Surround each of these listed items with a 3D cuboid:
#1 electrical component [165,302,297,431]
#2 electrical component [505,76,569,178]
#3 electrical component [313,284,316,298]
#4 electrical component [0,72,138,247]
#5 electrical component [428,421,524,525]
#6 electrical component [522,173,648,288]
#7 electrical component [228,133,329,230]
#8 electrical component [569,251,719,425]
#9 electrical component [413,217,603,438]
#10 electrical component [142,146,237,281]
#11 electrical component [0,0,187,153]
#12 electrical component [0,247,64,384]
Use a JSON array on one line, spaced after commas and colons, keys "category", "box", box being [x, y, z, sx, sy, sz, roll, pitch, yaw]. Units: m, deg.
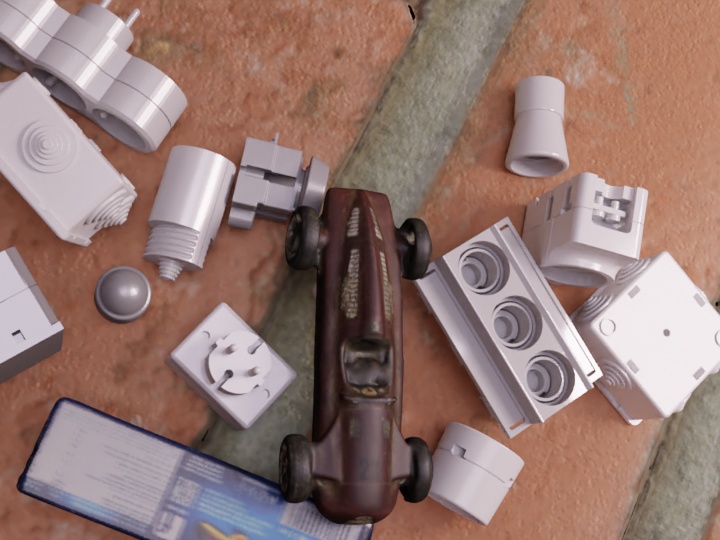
[{"category": "electrical component", "box": [-0.076, 0.057, 0.651, 0.066, 0.077, 0.047, 45, 72, -4]}, {"category": "electrical component", "box": [0.126, -0.103, 0.759, 0.044, 0.044, 0.065, 9, 73, -14]}, {"category": "electrical component", "box": [0.000, 0.000, 0.702, 0.048, 0.048, 0.062, 25, 67, -10]}, {"category": "electrical component", "box": [-0.179, -0.064, 0.634, 0.048, 0.100, 0.099, -42, 93, -5]}, {"category": "electrical component", "box": [0.070, 0.132, 0.692, 0.055, 0.055, 0.047, 32, 77, -8]}, {"category": "electrical component", "box": [0.147, -0.022, 0.723, 0.050, 0.089, 0.055, 15, 76, -13]}, {"category": "electrical component", "box": [-0.051, -0.054, 0.696, 0.055, 0.048, 0.066, 13, 76, -5]}, {"category": "electrical component", "box": [0.201, 0.046, 0.747, 0.100, 0.048, 0.099, -41, 93, -19]}, {"category": "electrical component", "box": [0.092, 0.039, 0.710, 0.079, 0.063, 0.121, -31, 89, -19]}, {"category": "electrical component", "box": [-0.110, -0.032, 0.676, 0.043, 0.043, 0.081, 18, 76, -12]}, {"category": "electrical component", "box": [-0.168, -0.142, 0.675, 0.138, 0.052, 0.073, 34, 73, -8]}, {"category": "electrical component", "box": [-0.261, 0.059, 0.583, 0.186, 0.105, 0.060, -30, 89, -19]}]
